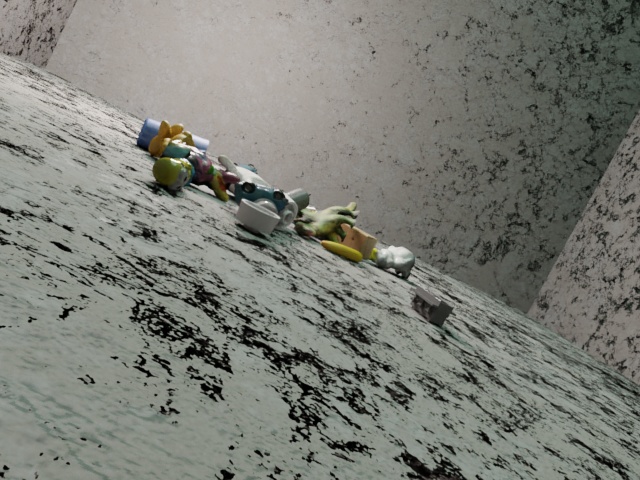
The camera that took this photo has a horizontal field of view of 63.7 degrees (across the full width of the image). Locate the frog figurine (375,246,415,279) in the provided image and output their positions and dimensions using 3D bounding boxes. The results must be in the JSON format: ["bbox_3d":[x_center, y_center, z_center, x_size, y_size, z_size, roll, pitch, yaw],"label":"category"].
[{"bbox_3d":[0.285,0.068,1.993,0.158,0.121,0.140,38,19,-25],"label":"frog figurine"}]

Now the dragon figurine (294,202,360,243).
[{"bbox_3d":[0.006,-0.093,1.841,0.242,0.120,0.418,25,25,-2],"label":"dragon figurine"}]

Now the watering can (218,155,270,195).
[{"bbox_3d":[-0.258,-0.197,1.743,0.227,0.104,0.342,35,-9,49],"label":"watering can"}]
